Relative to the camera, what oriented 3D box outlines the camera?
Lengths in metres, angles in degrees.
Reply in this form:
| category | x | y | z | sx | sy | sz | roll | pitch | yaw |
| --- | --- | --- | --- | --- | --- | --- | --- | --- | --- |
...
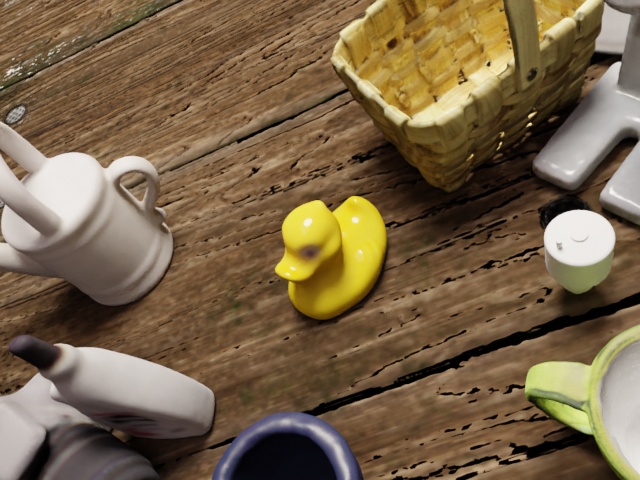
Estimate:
| category | x | y | z | sx | sy | sz | roll | pitch | yaw |
| --- | --- | --- | --- | --- | --- | --- | --- | --- | --- |
| camera | -0.195 | 0.180 | 0.413 | 0.136 | 0.101 | 0.143 | 17 | 68 | 31 |

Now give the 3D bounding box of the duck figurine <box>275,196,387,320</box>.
| category | x | y | z | sx | sy | sz | roll | pitch | yaw |
| --- | --- | --- | --- | --- | --- | --- | --- | --- | --- |
| duck figurine | 0.004 | 0.002 | 0.448 | 0.077 | 0.086 | 0.105 | 26 | 73 | 33 |

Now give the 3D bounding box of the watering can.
| category | x | y | z | sx | sy | sz | roll | pitch | yaw |
| --- | --- | --- | --- | --- | --- | --- | --- | --- | --- |
| watering can | -0.226 | -0.021 | 0.492 | 0.100 | 0.195 | 0.173 | 33 | 77 | 35 |

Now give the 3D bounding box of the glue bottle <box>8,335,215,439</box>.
| category | x | y | z | sx | sy | sz | roll | pitch | yaw |
| --- | --- | --- | --- | --- | --- | --- | --- | --- | --- |
| glue bottle | -0.145 | 0.101 | 0.395 | 0.078 | 0.174 | 0.037 | -12 | 56 | 16 |

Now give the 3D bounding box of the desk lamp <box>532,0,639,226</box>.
| category | x | y | z | sx | sy | sz | roll | pitch | yaw |
| --- | --- | --- | --- | --- | --- | --- | --- | --- | --- |
| desk lamp | 0.234 | -0.151 | 0.365 | 0.117 | 0.214 | 0.203 | 34 | 77 | 35 |

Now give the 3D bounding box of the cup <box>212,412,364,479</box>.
| category | x | y | z | sx | sy | sz | roll | pitch | yaw |
| --- | --- | --- | --- | --- | --- | --- | --- | --- | --- |
| cup | -0.018 | 0.168 | 0.349 | 0.117 | 0.095 | 0.091 | -31 | 53 | 3 |

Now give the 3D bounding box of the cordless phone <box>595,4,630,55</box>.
| category | x | y | z | sx | sy | sz | roll | pitch | yaw |
| --- | --- | --- | --- | --- | --- | --- | --- | --- | --- |
| cordless phone | 0.235 | -0.235 | 0.435 | 0.147 | 0.185 | 0.094 | 17 | 68 | 31 |
